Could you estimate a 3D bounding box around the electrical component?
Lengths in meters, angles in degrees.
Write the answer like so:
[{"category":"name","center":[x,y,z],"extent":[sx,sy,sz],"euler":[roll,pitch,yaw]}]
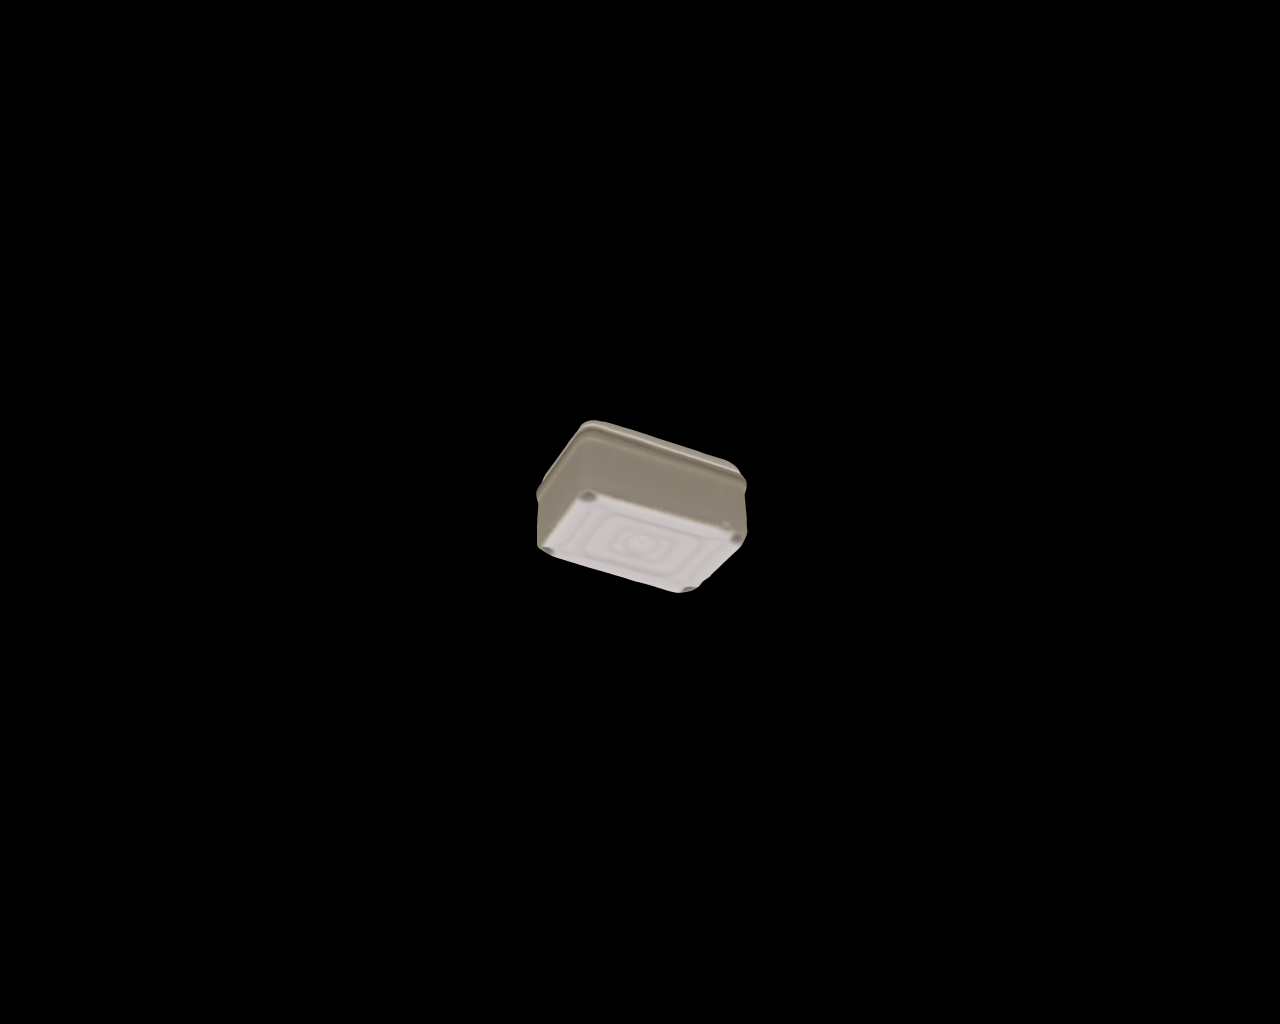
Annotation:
[{"category":"electrical component","center":[0.001,-0.003,0.650],"extent":[0.113,0.057,0.078],"euler":[17,-40,-22]}]
